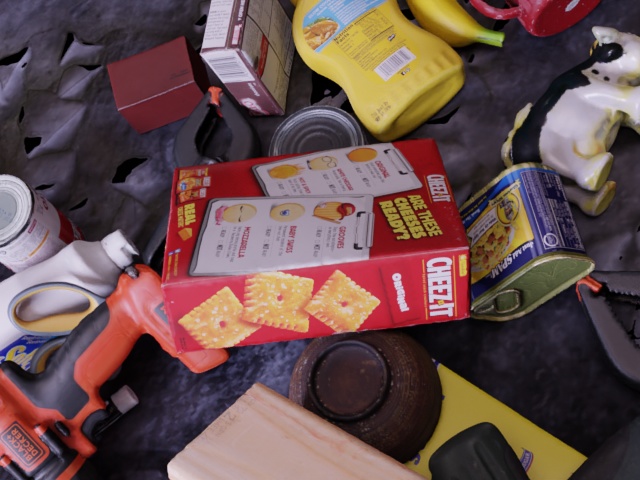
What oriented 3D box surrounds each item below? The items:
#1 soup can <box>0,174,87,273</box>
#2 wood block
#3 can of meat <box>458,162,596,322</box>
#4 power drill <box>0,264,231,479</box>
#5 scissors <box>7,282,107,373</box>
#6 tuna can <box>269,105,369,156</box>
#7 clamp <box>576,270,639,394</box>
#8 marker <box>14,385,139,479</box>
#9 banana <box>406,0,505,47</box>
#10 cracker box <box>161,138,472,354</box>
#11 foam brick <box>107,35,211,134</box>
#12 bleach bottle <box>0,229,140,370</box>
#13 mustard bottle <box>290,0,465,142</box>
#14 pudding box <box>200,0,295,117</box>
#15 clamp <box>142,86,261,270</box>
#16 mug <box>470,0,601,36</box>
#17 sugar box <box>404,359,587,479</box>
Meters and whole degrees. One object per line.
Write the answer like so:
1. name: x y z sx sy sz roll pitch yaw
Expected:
1. soup can: -0.252 -0.006 0.913 0.068 0.102 0.068 -6 67 13
2. wood block: 0.014 0.185 0.659 0.206 0.091 0.090 24 51 35
3. can of meat: 0.148 0.002 0.806 0.102 0.057 0.084 -42 51 45
4. power drill: -0.162 0.125 0.827 0.187 0.057 0.184 -43 104 -11
5. scissors: -0.151 0.075 0.869 0.201 0.016 0.096 3 94 -18
6. tuna can: 0.000 -0.071 0.908 0.086 0.033 0.086 -5 67 13
7. clamp: 0.271 0.095 0.766 0.210 0.036 0.164 28 78 20
8. marker: -0.202 0.164 0.877 0.121 0.020 0.020 -38 64 -2
9. banana: 0.103 -0.243 0.951 0.069 0.037 0.198 -11 66 -9
10. cracker box: -0.005 0.001 0.804 0.213 0.072 0.164 -6 34 0
11. foam brick: -0.143 -0.139 0.966 0.078 0.051 0.053 -18 66 8
12. bleach bottle: -0.261 0.074 0.883 0.251 0.102 0.068 -37 68 -1
13. mustard bottle: 0.032 -0.177 0.929 0.096 0.058 0.192 -39 64 -4
14. pudding box: -0.058 -0.171 0.921 0.039 0.113 0.090 0 68 18
15. clamp: -0.081 -0.050 0.921 0.120 0.039 0.171 7 73 6
16. mug: 0.178 -0.221 0.887 0.117 0.093 0.081 -24 69 -12
17. sugar box: 0.101 0.154 0.783 0.176 0.048 0.093 31 80 23
